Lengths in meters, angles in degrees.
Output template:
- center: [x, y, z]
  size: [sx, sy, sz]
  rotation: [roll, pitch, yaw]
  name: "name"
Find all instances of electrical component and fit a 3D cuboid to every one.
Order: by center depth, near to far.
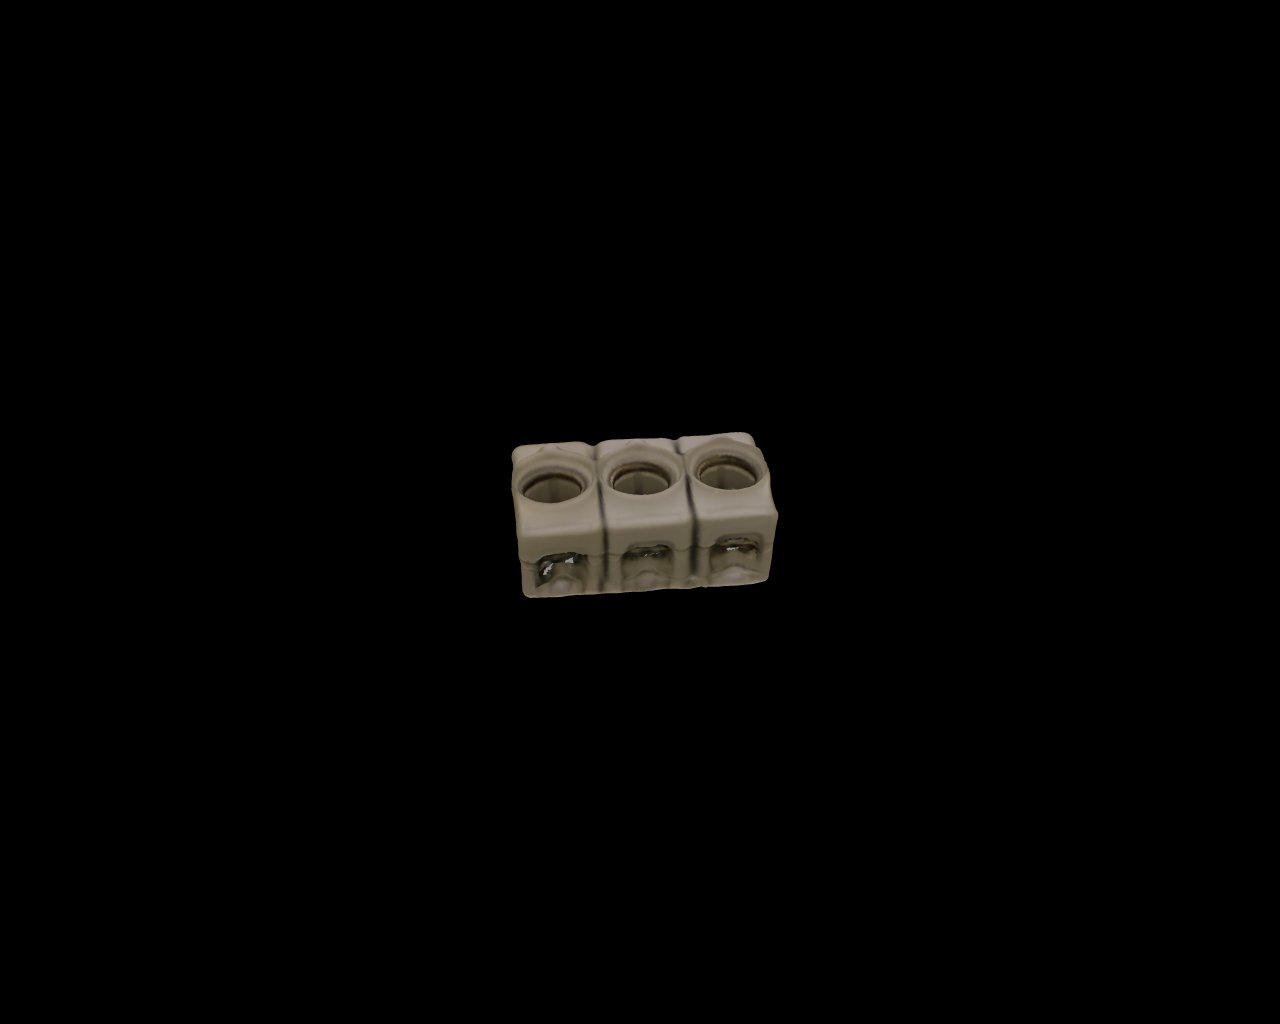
- center: [0.001, -0.003, 0.650]
  size: [0.150, 0.061, 0.090]
  rotation: [-4, 39, -4]
  name: "electrical component"
